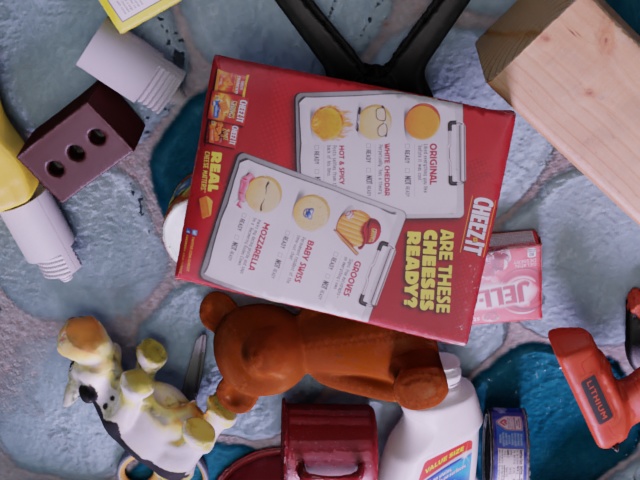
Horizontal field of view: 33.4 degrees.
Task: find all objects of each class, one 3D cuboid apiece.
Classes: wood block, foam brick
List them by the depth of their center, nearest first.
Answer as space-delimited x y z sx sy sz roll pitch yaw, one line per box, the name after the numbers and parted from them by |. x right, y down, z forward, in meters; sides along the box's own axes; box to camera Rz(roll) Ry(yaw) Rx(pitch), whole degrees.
0.219 -0.092 0.773 0.206 0.091 0.090 39 114 -17 | wood block
-0.183 -0.077 0.823 0.078 0.051 0.053 -34 112 19 | foam brick

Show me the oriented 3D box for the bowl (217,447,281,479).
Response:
-0.028 0.274 1.007 0.162 0.055 0.162 1 119 2 | bowl

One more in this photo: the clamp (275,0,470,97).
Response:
0.051 -0.122 0.795 0.164 0.036 0.210 -6 117 9 | clamp

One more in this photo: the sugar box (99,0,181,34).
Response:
-0.087 -0.227 0.741 0.176 0.048 0.093 -26 114 12 | sugar box

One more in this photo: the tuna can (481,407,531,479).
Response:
0.162 0.189 0.933 0.034 0.086 0.086 2 119 3 | tuna can

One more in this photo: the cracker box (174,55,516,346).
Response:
0.018 -0.031 0.761 0.214 0.072 0.164 12 99 8 | cracker box

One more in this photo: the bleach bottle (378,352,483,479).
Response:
0.089 0.214 0.955 0.102 0.068 0.251 -8 120 -22 | bleach bottle

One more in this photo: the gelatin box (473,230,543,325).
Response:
0.138 0.033 0.879 0.089 0.030 0.073 -4 119 5 | gelatin box

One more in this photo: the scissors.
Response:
-0.144 0.169 0.977 0.096 0.016 0.202 0 119 3 | scissors

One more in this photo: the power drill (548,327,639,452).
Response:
0.282 0.074 0.844 0.188 0.057 0.184 -23 107 11 | power drill

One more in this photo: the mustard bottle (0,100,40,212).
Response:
-0.289 -0.110 0.807 0.096 0.058 0.191 -10 117 10 | mustard bottle

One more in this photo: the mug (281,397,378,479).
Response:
0.008 0.187 0.926 0.081 0.117 0.093 1 99 -3 | mug

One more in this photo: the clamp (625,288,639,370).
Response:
0.310 0.114 0.911 0.171 0.039 0.120 38 109 -10 | clamp
